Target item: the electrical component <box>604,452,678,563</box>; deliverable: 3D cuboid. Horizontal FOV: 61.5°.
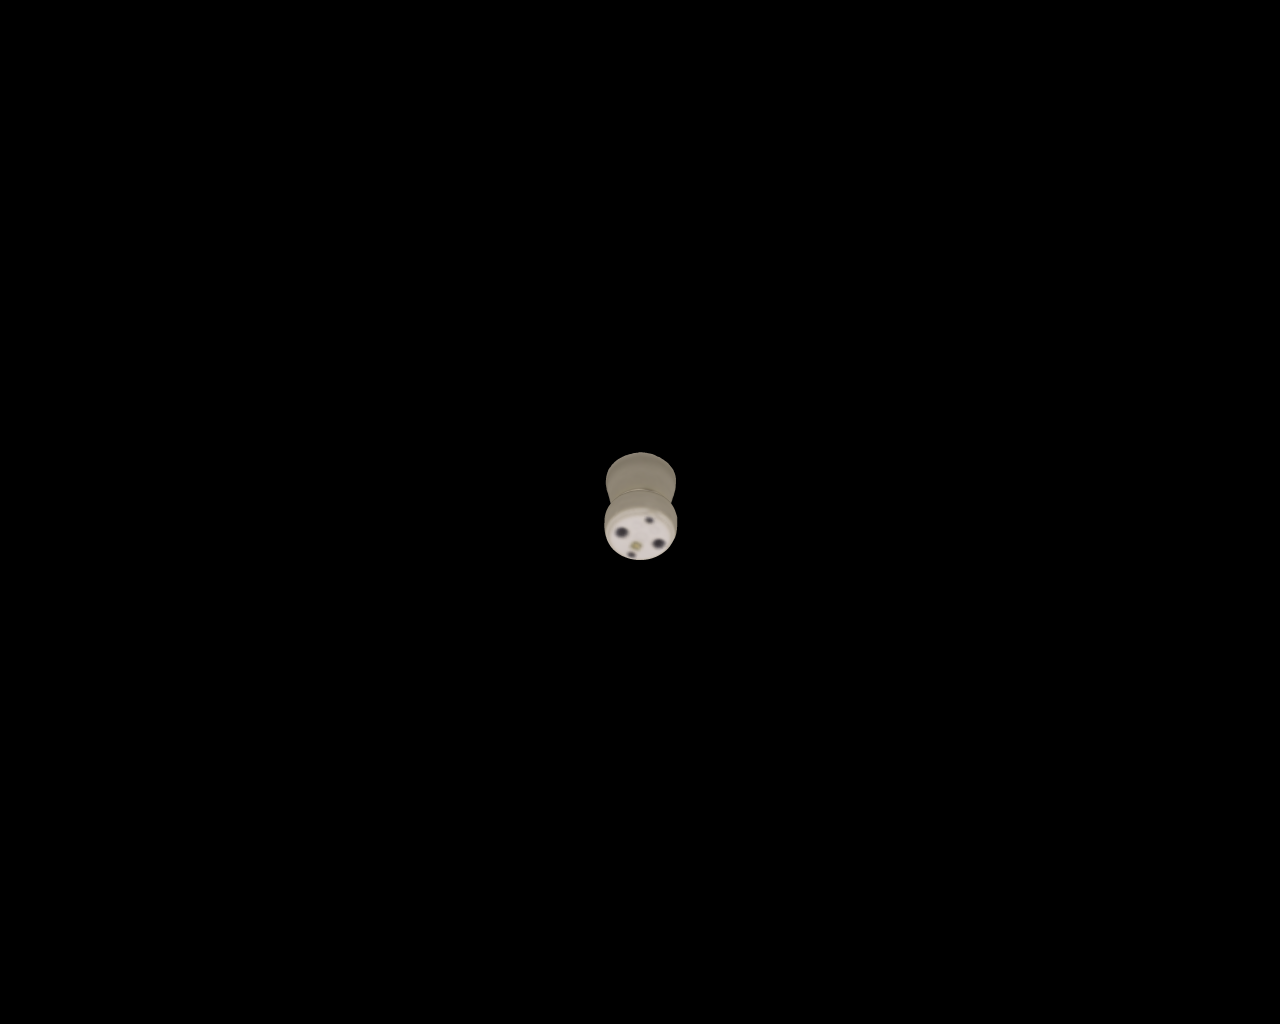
[{"bbox_3d":[0.001,-0.003,0.650,0.045,0.044,0.055,0,41,0],"label":"electrical component"}]
